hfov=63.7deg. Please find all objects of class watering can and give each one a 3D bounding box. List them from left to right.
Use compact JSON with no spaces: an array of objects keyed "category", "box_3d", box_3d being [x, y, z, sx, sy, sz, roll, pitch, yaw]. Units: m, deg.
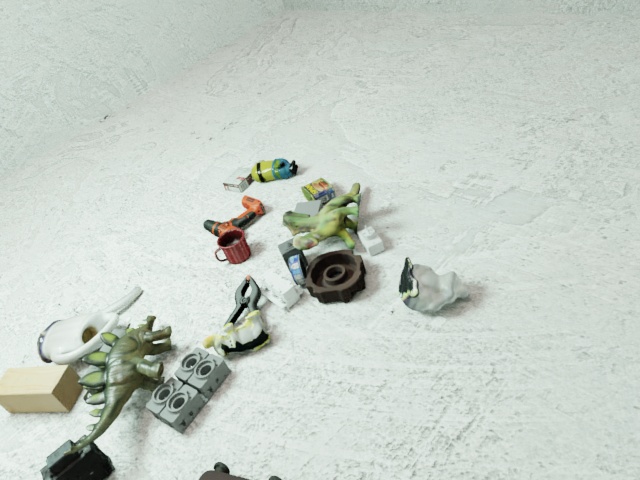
[{"category":"watering can","box_3d":[-0.690,0.258,1.540,0.223,0.102,0.354,-13,22,17]}]

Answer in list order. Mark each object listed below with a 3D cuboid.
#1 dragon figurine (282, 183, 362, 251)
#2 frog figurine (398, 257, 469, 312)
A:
[{"category":"dragon figurine","box_3d":[0.005,-0.080,1.584,0.243,0.119,0.419,2,30,5]},{"category":"frog figurine","box_3d":[0.284,0.121,1.295,0.159,0.120,0.140,12,25,-16]}]
